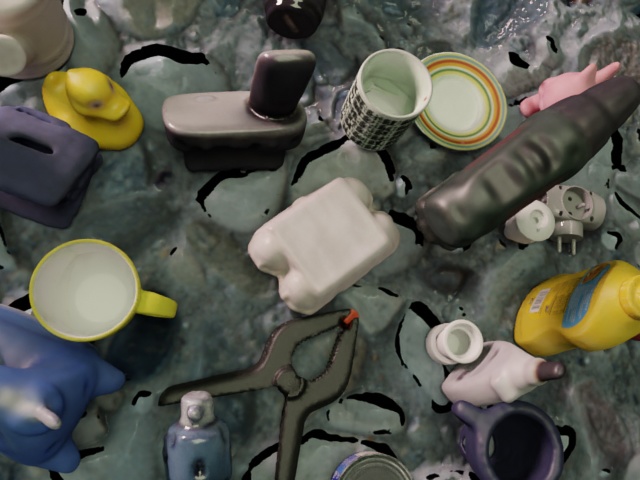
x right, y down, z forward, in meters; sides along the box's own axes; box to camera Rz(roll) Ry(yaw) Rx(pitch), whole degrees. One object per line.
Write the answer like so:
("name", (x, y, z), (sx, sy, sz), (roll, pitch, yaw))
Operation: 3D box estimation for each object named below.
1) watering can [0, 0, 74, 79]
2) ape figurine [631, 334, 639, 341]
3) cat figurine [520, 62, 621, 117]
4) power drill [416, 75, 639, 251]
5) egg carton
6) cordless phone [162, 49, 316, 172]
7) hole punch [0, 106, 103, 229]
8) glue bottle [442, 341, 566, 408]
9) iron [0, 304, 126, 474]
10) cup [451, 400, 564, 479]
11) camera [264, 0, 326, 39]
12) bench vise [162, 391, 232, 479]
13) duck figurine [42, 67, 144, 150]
("watering can", (-0.297, -0.235, 0.531), (0.101, 0.194, 0.173), (-33, 85, -17))
("ape figurine", (0.388, 0.077, 0.656), (0.078, 0.092, 0.076), (46, 72, 2))
("cat figurine", (0.307, -0.175, 0.688), (0.128, 0.117, 0.067), (-31, 84, -17))
("power drill", (0.188, -0.064, 0.587), (0.230, 0.208, 0.075), (-36, 86, -18))
("egg carton", (0.006, 0.002, 0.604), (0.150, 0.069, 0.107), (-37, 86, -18))
("cordless phone", (-0.080, -0.140, 0.559), (0.148, 0.185, 0.094), (-8, 78, -14))
("hole punch", (-0.279, -0.079, 0.551), (0.109, 0.091, 0.101), (21, 73, -6))
("glue bottle", (0.182, 0.130, 0.556), (0.078, 0.173, 0.037), (-41, 87, -18))
("iron", (-0.305, 0.100, 0.474), (0.258, 0.141, 0.119), (26, 72, -5))
("cup", (0.169, 0.200, 0.577), (0.118, 0.095, 0.092), (36, 72, -1))
("camera", (-0.036, -0.315, 0.657), (0.143, 0.100, 0.137), (12, 74, -9))
("bench vise", (-0.102, 0.233, 0.444), (0.122, 0.219, 0.207), (-21, 82, -16))
("duck figurine", (-0.233, -0.144, 0.579), (0.104, 0.086, 0.077), (29, 72, -4))
